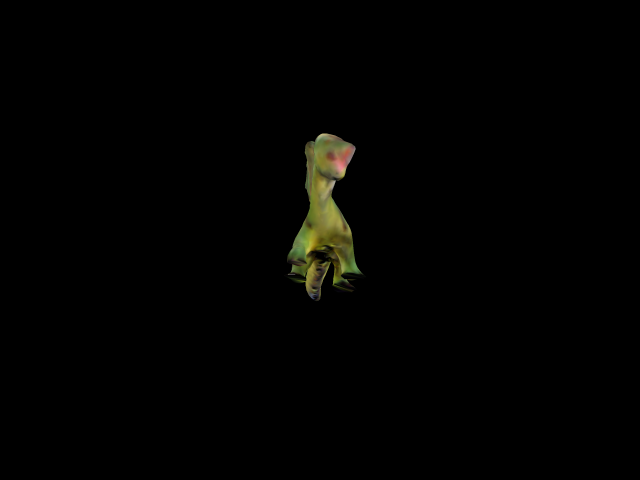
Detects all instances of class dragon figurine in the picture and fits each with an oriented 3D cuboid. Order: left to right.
[{"bbox_3d":[0.003,-0.043,0.850,0.122,0.246,0.405,2,-16,-7],"label":"dragon figurine"}]
